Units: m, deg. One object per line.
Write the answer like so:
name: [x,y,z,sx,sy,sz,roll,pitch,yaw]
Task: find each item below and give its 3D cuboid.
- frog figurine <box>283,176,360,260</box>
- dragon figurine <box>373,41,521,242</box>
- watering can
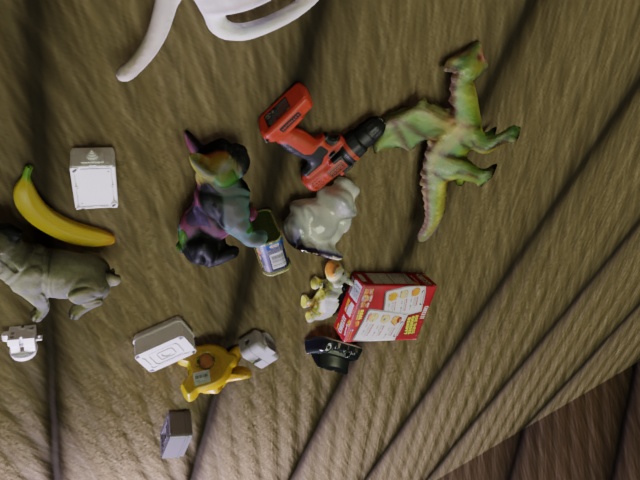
frog figurine: [0.003,-0.050,0.998,0.137,0.123,0.160,17,86,-25]
dragon figurine: [0.212,-0.174,0.983,0.242,0.125,0.403,20,120,-17]
watering can: [-0.137,-0.340,0.633,0.348,0.106,0.219,-25,136,-1]
